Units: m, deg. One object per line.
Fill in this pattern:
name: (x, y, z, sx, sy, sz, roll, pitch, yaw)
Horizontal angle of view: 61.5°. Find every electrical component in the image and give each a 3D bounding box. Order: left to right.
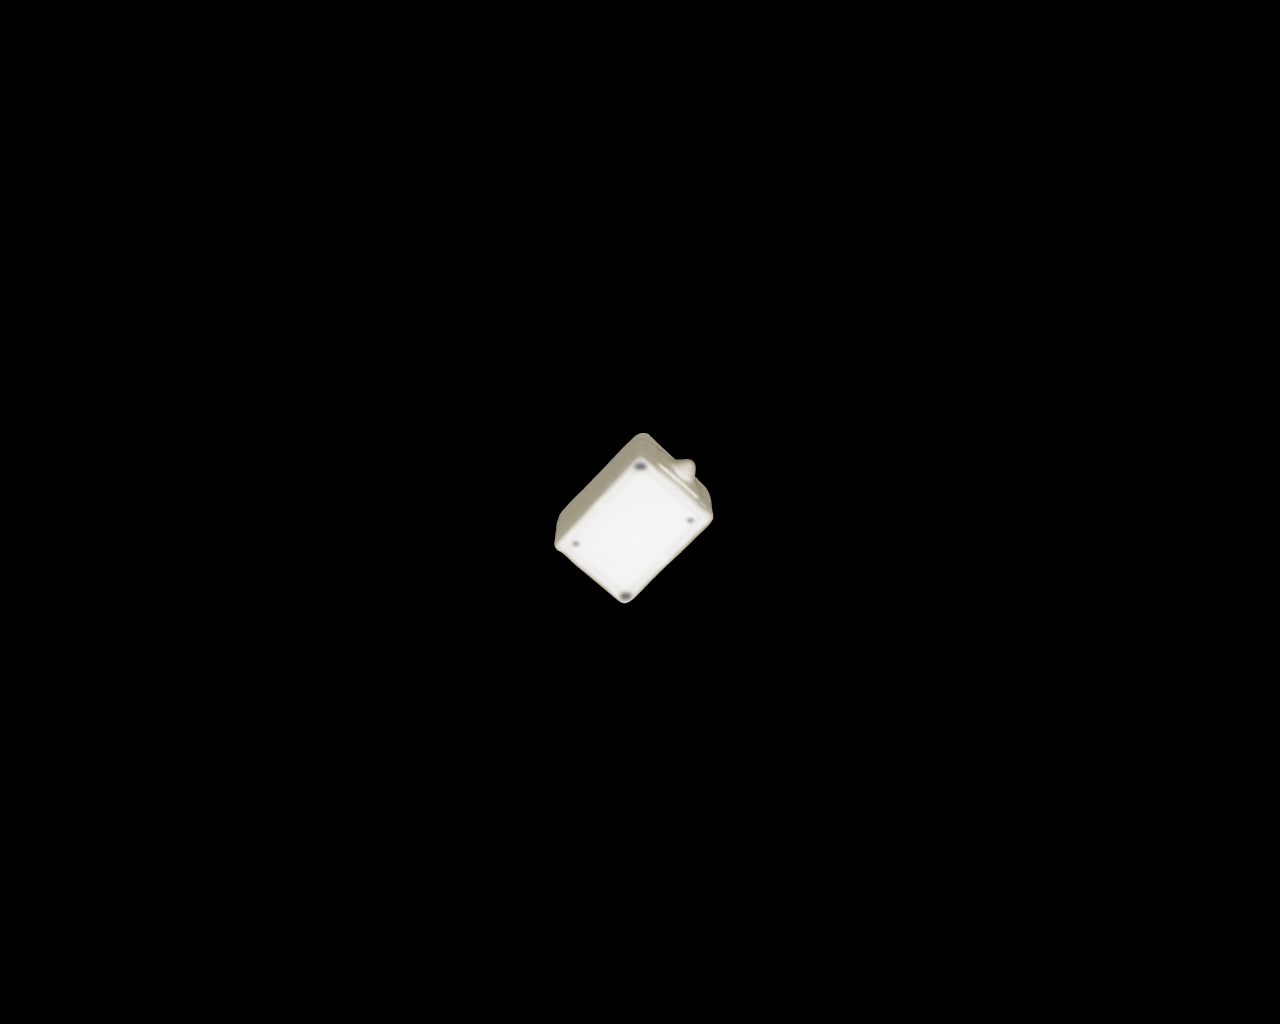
electrical component: (0.001, -0.003, 0.650, 0.061, 0.096, 0.061, 41, 16, -14)
